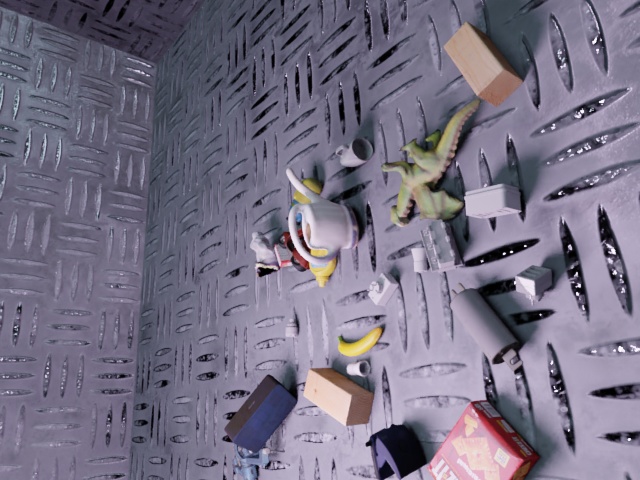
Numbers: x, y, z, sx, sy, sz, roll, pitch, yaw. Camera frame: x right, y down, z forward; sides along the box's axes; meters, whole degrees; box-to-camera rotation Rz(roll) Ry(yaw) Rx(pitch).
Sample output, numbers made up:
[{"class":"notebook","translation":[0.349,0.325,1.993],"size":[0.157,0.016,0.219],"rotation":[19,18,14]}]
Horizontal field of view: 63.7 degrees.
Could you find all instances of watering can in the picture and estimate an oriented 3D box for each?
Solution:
[{"class":"watering can","translation":[0.005,-0.082,1.639],"size":[0.102,0.224,0.355],"rotation":[125,141,-55]}]

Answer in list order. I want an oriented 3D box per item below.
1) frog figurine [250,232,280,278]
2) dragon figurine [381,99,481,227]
[{"class":"frog figurine","translation":[-0.201,0.044,1.944],"size":[0.122,0.135,0.163],"rotation":[-12,61,14]},{"class":"dragon figurine","translation":[0.314,-0.169,1.391],"size":[0.403,0.123,0.246],"rotation":[-38,69,42]}]
